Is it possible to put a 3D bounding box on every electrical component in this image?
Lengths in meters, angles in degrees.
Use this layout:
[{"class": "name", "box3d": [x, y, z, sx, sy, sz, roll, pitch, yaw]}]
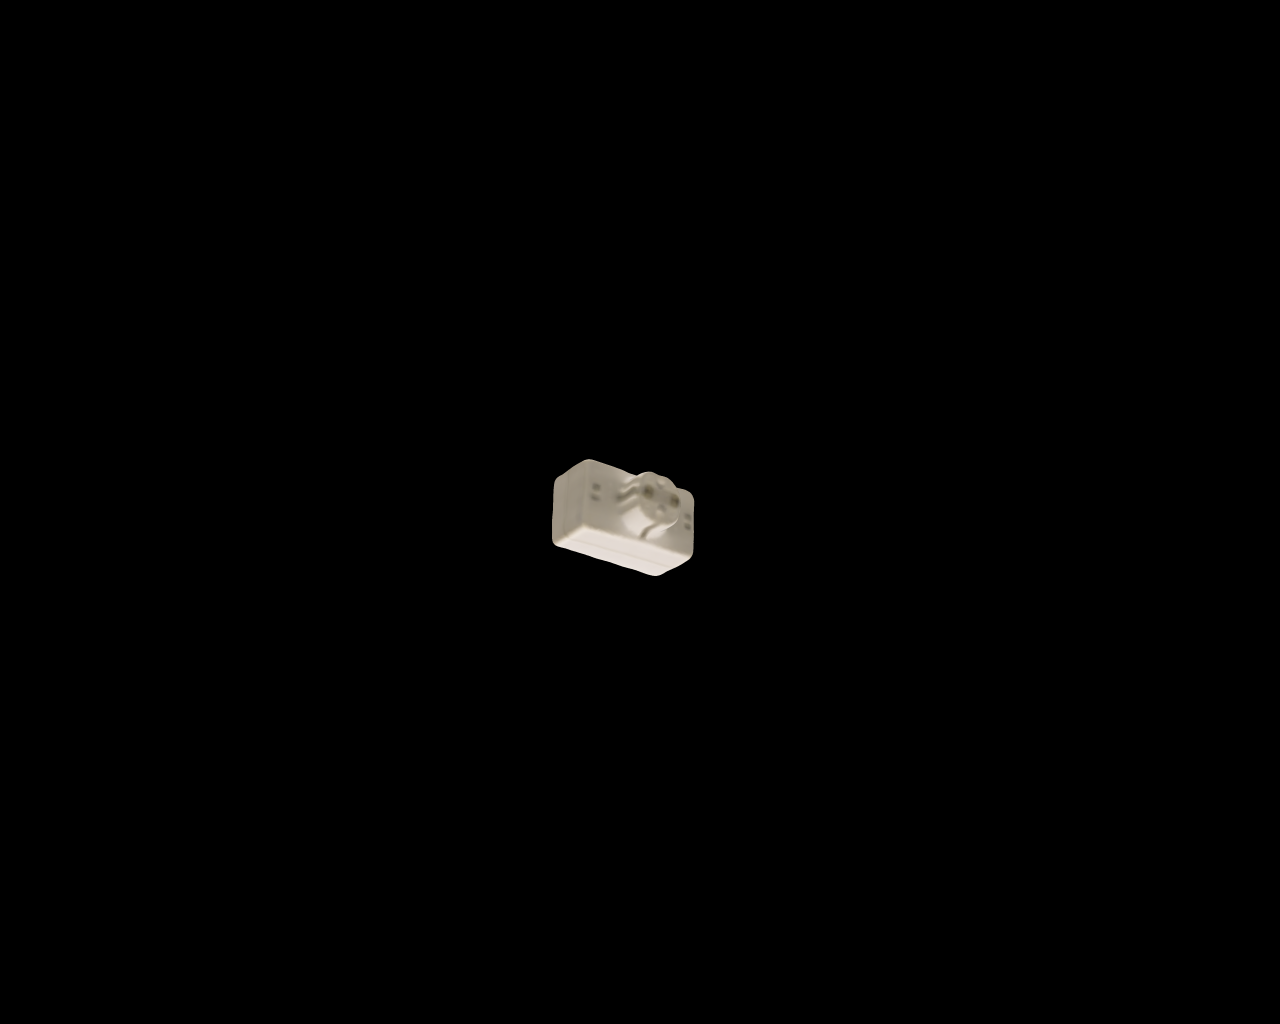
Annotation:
[{"class": "electrical component", "box3d": [0.001, -0.003, 0.650, 0.083, 0.047, 0.075, 18, -32, -31]}]
